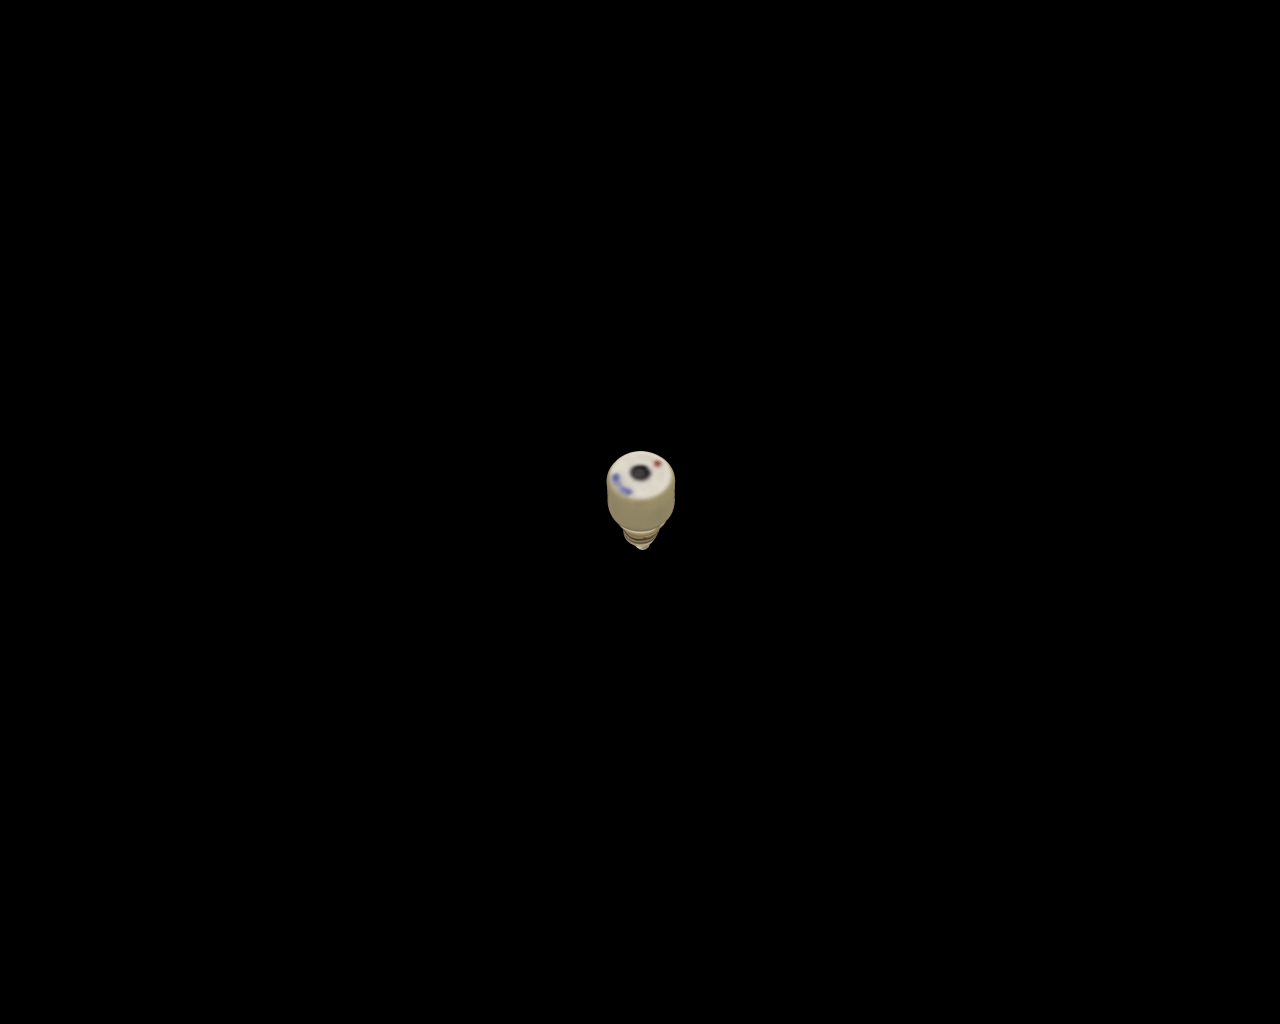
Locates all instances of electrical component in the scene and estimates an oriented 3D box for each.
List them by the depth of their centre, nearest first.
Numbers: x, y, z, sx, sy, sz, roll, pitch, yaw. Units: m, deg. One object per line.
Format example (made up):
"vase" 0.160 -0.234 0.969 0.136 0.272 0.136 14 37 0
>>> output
"electrical component" 0.001 -0.003 0.650 0.040 0.040 0.078 0 -37 0
